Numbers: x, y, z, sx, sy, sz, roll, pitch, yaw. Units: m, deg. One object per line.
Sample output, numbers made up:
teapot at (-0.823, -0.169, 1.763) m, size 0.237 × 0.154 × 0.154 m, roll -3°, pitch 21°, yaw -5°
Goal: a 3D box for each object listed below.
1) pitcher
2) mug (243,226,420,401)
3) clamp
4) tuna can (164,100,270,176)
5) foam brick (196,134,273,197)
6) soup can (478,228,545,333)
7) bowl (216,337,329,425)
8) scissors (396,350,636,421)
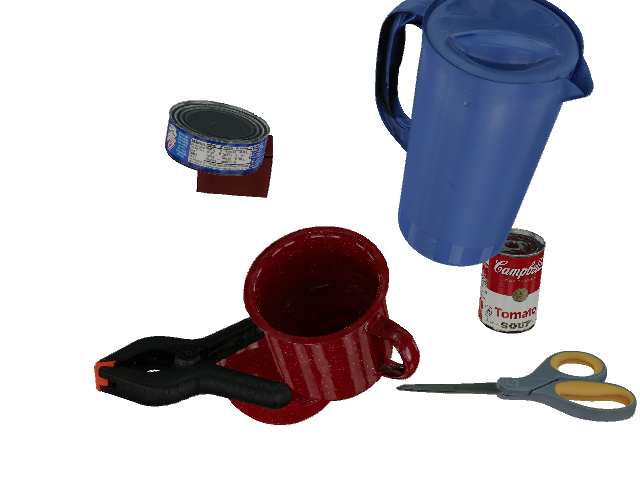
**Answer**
pitcher at (0.129, -0.097, 0.953) m, size 0.145 × 0.149 × 0.243 m, roll -7°, pitch -41°, yaw -13°
mug at (0.013, 0.055, 0.692) m, size 0.117 × 0.093 × 0.081 m, roll 21°, pitch -32°, yaw 27°
clamp at (-0.112, 0.107, 0.953) m, size 0.171 × 0.039 × 0.120 m, roll 3°, pitch 26°, yaw -5°
tuna can at (-0.088, -0.087, 0.901) m, size 0.086 × 0.034 × 0.086 m, roll 11°, pitch 26°, yaw -6°
foam brick at (-0.090, -0.082, 1.136) m, size 0.078 × 0.051 × 0.053 m, roll 5°, pitch 30°, yaw -3°
soup can at (0.217, 0.046, 1.216) m, size 0.068 × 0.102 × 0.068 m, roll 0°, pitch 27°, yaw 0°
bowl at (-0.047, 0.162, 1.222) m, size 0.162 × 0.055 × 0.162 m, roll 2°, pitch 26°, yaw -1°
scissors at (0.168, 0.117, 0.918) m, size 0.202 × 0.016 × 0.096 m, roll 9°, pitch 28°, yaw 4°
